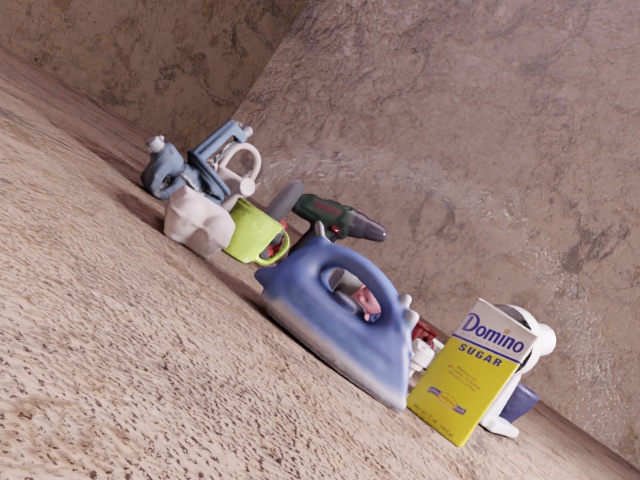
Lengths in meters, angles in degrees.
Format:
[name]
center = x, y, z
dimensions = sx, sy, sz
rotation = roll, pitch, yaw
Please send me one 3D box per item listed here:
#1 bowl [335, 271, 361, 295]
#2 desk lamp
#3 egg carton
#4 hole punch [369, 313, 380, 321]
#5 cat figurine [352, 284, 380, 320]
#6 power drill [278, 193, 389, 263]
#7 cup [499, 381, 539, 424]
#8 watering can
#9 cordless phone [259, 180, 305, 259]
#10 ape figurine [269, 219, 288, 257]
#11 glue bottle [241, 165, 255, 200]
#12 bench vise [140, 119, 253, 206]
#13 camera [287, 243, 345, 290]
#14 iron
[bowl]
center = 0.083, 0.123, 1.573
dimensions = 0.167, 0.074, 0.167
rotation = 34, 2, -1
[desk lamp]
center = 0.329, 0.228, 1.022
dimensions = 0.117, 0.213, 0.204
rotation = 36, 3, 42
[egg carton]
center = -0.188, -0.028, 0.880
dimensions = 0.107, 0.069, 0.150
rotation = 33, 2, -21
[hole punch]
center = 0.141, 0.159, 1.408
dimensions = 0.100, 0.091, 0.109
rotation = 35, 2, 31
[cat figurine]
center = 0.098, 0.123, 1.182
dimensions = 0.067, 0.117, 0.127
rotation = 33, 2, -15
[power drill]
center = 0.012, 0.005, 1.321
dimensions = 0.229, 0.208, 0.076
rotation = 34, 2, 7
[cup]
center = 0.369, 0.321, 1.144
dimensions = 0.091, 0.095, 0.118
rotation = 34, 2, 3
[watering can]
center = -0.200, -0.128, 1.299
dimensions = 0.172, 0.194, 0.101
rotation = 35, 2, 33
[cordless phone]
center = -0.112, -0.060, 1.194
dimensions = 0.094, 0.185, 0.148
rotation = 35, 2, 19
[ape figurine]
center = -0.112, -0.010, 1.365
dimensions = 0.075, 0.092, 0.078
rotation = 36, 3, 41
[glue bottle]
center = -0.202, -0.124, 1.445
dimensions = 0.037, 0.173, 0.078
rotation = 34, 2, 9
[bench vise]
center = -0.233, -0.159, 1.138
dimensions = 0.121, 0.219, 0.208
rotation = 35, 2, 27
[camera]
center = -0.017, 0.045, 1.445
dimensions = 0.137, 0.101, 0.142
rotation = 32, 2, -38
[iron]
center = 0.043, 0.090, 0.754
dimensions = 0.257, 0.141, 0.119
rotation = 35, 2, 25
